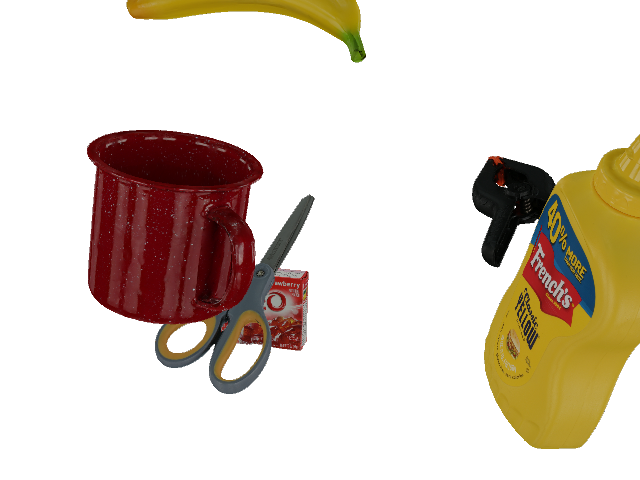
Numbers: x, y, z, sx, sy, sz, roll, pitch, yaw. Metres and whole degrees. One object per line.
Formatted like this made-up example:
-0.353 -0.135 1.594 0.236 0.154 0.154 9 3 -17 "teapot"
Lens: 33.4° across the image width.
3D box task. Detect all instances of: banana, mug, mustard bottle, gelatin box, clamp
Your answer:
-0.050 -0.185 0.821 0.198 0.069 0.037 12 -40 16 "banana"
-0.074 -0.003 0.571 0.093 0.081 0.117 -12 30 -43 "mug"
0.144 0.021 0.573 0.058 0.192 0.096 3 44 -13 "mustard bottle"
-0.057 0.063 1.024 0.089 0.073 0.030 6 17 12 "gelatin box"
0.200 -0.033 0.996 0.120 0.039 0.171 -3 33 0 "clamp"

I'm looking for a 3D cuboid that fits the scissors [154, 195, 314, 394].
-0.066 0.034 0.822 0.096 0.016 0.201 1 45 11 "scissors"
